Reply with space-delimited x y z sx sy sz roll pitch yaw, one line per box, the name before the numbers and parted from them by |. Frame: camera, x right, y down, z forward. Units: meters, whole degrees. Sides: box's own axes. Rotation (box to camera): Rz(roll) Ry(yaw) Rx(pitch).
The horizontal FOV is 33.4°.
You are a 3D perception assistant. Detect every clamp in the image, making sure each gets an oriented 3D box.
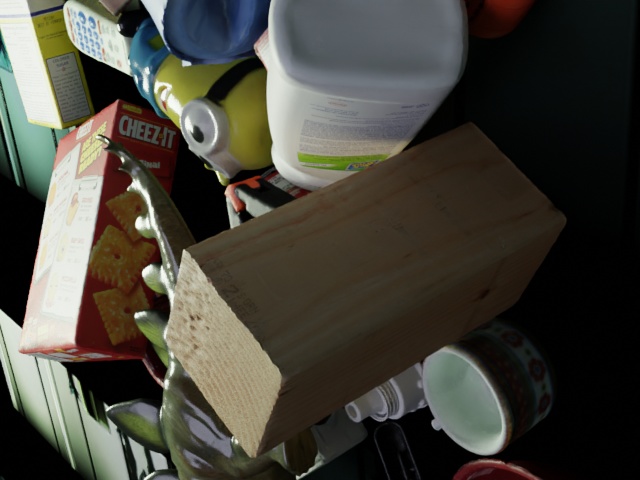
clamp | -0.014 0.039 0.710 0.171 0.039 0.120 55 129 20
clamp | 0.091 0.254 0.779 0.164 0.036 0.210 -98 -12 -75

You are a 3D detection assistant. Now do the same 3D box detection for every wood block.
wood block | 0.027 0.023 0.602 0.090 0.205 0.091 50 146 23

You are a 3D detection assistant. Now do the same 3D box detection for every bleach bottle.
bleach bottle | 0.007 -0.077 0.633 0.251 0.102 0.068 126 147 -74

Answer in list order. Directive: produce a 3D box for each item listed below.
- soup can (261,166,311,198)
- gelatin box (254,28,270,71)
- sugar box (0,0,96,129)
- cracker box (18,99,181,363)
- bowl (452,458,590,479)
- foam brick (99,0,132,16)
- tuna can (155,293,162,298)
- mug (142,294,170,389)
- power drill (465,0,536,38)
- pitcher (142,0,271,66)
soup can | -0.005 0.001 0.766 0.102 0.068 0.069 47 144 26
gelatin box | 0.010 -0.135 0.644 0.030 0.073 0.089 63 149 5
sugar box | -0.278 -0.201 1.053 0.093 0.048 0.176 16 121 51
cracker box | -0.197 0.001 0.956 0.164 0.072 0.213 -14 65 58
bowl | 0.155 0.201 0.680 0.162 0.055 0.162 35 138 39
foam brick | -0.141 -0.218 0.803 0.051 0.053 0.078 44 137 -16
tuna can | -0.170 0.066 1.088 0.086 0.033 0.086 35 138 39
mug | -0.121 0.082 0.982 0.117 0.081 0.093 -5 107 57
power drill | 0.070 -0.216 0.513 0.188 0.057 0.185 55 148 16
pitcher | -0.091 -0.246 0.677 0.243 0.149 0.145 56 180 21
